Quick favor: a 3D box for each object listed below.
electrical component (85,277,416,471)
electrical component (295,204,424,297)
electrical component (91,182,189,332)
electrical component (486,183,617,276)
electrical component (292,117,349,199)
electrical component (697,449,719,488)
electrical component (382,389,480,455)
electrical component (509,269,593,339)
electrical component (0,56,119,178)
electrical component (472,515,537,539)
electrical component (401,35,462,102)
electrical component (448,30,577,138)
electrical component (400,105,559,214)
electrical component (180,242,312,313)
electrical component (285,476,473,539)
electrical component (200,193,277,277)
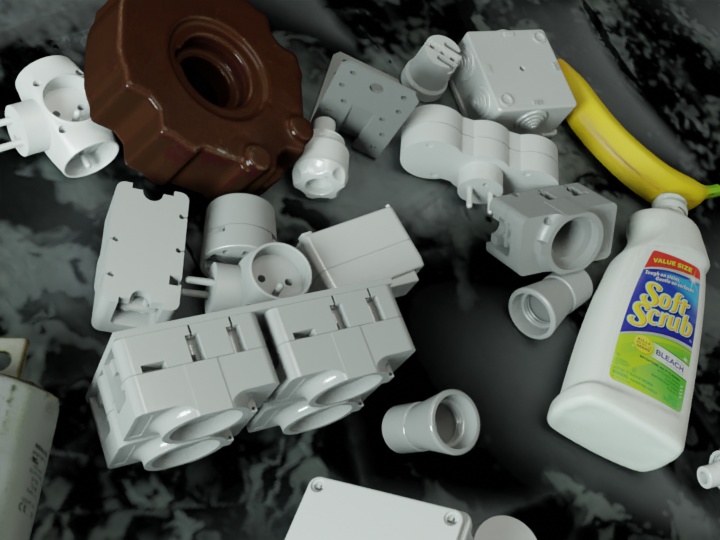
[{"bbox_3d":[-0.069,0.070,0.690,0.186,0.105,0.060,-11,68,-28],"label":"electrical component"},{"bbox_3d":[0.000,0.000,0.785,0.096,0.061,0.061,-21,73,-31],"label":"electrical component"},{"bbox_3d":[-0.149,-0.004,0.726,0.050,0.055,0.089,11,60,-18],"label":"electrical component"},{"bbox_3d":[0.155,-0.032,0.857,0.089,0.050,0.056,-11,29,-24],"label":"electrical component"},{"bbox_3d":[-0.029,-0.089,0.833,0.043,0.043,0.062,14,58,-16],"label":"electrical component"},{"bbox_3d":[0.294,0.155,0.840,0.062,0.048,0.048,-10,67,-20],"label":"electrical component"},{"bbox_3d":[0.046,0.108,0.744,0.044,0.065,0.044,10,73,-33],"label":"electrical component"},{"bbox_3d":[0.155,0.022,0.854,0.065,0.044,0.044,-30,78,-38],"label":"electrical component"},{"bbox_3d":[-0.222,-0.103,0.756,0.079,0.044,0.077,-23,74,-32],"label":"electrical component"},{"bbox_3d":[0.076,0.217,0.692,0.052,0.073,0.138,39,55,0],"label":"electrical component"},{"bbox_3d":[0.061,-0.172,0.916,0.040,0.046,0.040,10,60,-18],"label":"electrical component"},{"bbox_3d":[0.131,-0.162,0.940,0.100,0.048,0.099,-8,67,-27],"label":"electrical component"},{"bbox_3d":[0.098,-0.079,0.877,0.138,0.052,0.073,14,58,-17],"label":"electrical component"},{"bbox_3d":[-0.082,0.015,0.732,0.079,0.077,0.043,8,60,-19],"label":"electrical component"},{"bbox_3d":[0.004,0.193,0.657,0.109,0.056,0.108,9,53,22],"label":"electrical component"},{"bbox_3d":[-0.085,-0.022,0.766,0.055,0.055,0.047,9,56,-19],"label":"electrical component"}]
